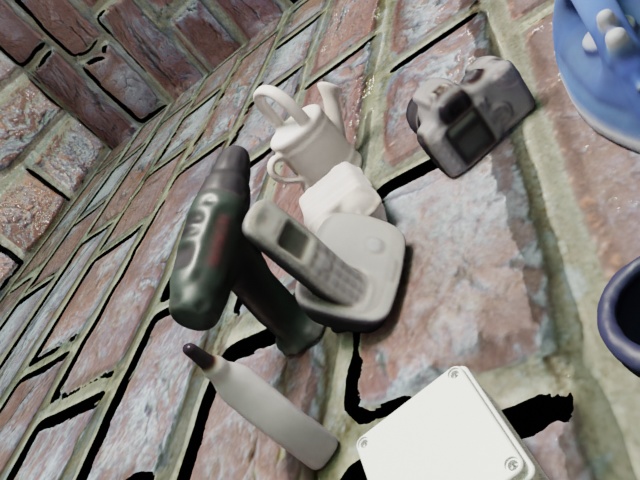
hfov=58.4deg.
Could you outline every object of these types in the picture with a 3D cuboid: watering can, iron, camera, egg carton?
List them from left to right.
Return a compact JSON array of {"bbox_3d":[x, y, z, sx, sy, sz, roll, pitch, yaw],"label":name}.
[{"bbox_3d":[-0.026,-0.171,0.897,0.100,0.194,0.173,-13,40,45],"label":"watering can"},{"bbox_3d":[0.029,-0.042,0.777,0.107,0.069,0.150,-39,27,9],"label":"egg carton"},{"bbox_3d":[0.171,-0.173,0.736,0.143,0.101,0.136,-42,27,3],"label":"camera"},{"bbox_3d":[0.289,-0.200,0.567,0.118,0.142,0.258,-28,31,28],"label":"iron"}]

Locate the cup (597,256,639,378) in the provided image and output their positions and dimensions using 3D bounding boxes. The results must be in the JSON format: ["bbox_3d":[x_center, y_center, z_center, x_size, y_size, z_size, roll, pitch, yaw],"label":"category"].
[{"bbox_3d":[0.234,0.053,0.335,0.118,0.095,0.091,-43,27,2],"label":"cup"}]

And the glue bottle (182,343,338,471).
[{"bbox_3d":[-0.060,0.144,0.520,0.037,0.173,0.078,-51,28,-14],"label":"glue bottle"}]

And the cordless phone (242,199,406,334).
[{"bbox_3d":[0.006,0.002,0.618,0.094,0.185,0.147,-22,34,36],"label":"cordless phone"}]

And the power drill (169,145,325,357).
[{"bbox_3d":[-0.076,0.027,0.669,0.075,0.209,0.230,-21,35,37],"label":"power drill"}]
